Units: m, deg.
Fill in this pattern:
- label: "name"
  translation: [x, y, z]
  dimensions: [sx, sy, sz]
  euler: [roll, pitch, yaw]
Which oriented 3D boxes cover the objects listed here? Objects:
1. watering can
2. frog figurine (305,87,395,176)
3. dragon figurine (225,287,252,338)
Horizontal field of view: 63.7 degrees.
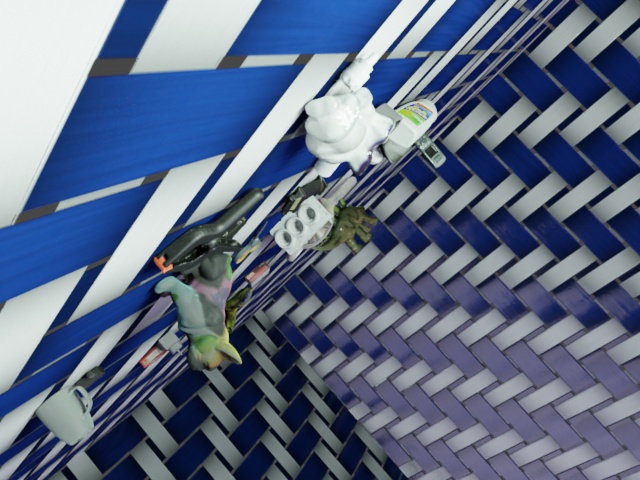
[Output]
- label: "watering can"
  translation: [0.005, -0.079, 1.575]
  dimensions: [0.349, 0.104, 0.223]
  euler: [-53, 177, -7]
- label: "frog figurine"
  translation: [0.025, -0.187, 0.820]
  dimensions: [0.158, 0.125, 0.135]
  euler: [18, 137, -42]
- label: "dragon figurine"
  translation: [-0.337, 0.250, 1.932]
  dimensions: [0.404, 0.121, 0.248]
  euler: [-42, -167, 26]
